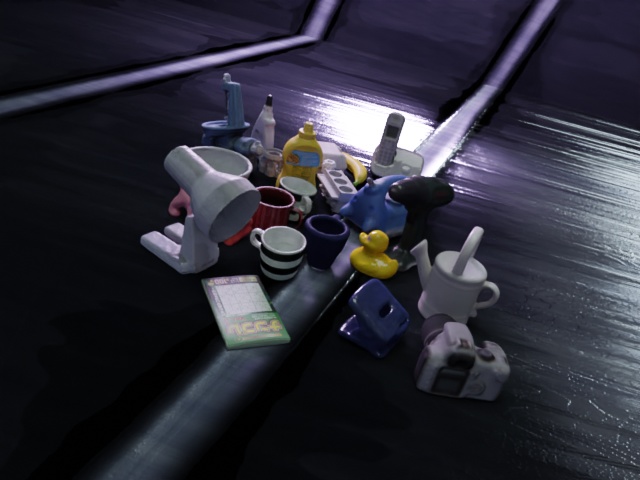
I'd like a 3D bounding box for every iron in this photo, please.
[{"bbox_3d":[0.175,-0.097,1.353,0.259,0.141,0.118,-15,41,-41],"label":"iron"}]

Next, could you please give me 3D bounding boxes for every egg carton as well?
[{"bbox_3d":[-0.004,-0.222,1.558,0.150,0.069,0.107,4,32,-18],"label":"egg carton"}]

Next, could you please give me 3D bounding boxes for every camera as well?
[{"bbox_3d":[0.229,0.180,0.950,0.143,0.101,0.136,10,30,-7],"label":"camera"}]

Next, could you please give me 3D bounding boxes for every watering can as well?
[{"bbox_3d":[0.251,0.060,1.069,0.173,0.194,0.101,15,30,1],"label":"watering can"}]

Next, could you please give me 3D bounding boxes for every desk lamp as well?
[{"bbox_3d":[-0.217,-0.047,1.023,0.202,0.213,0.118,29,33,24],"label":"desk lamp"}]

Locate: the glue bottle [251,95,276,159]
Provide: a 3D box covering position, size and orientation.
[{"bbox_3d":[-0.146,-0.302,1.524,0.037,0.173,0.078,-13,40,-39],"label":"glue bottle"}]

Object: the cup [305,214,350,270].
[{"bbox_3d":[0.011,0.004,1.156,0.091,0.095,0.118,20,30,9],"label":"cup"}]

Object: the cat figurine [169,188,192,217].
[{"bbox_3d":[-0.247,-0.088,1.174,0.127,0.118,0.067,31,34,26],"label":"cat figurine"}]

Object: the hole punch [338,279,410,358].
[{"bbox_3d":[0.101,0.131,0.986,0.101,0.091,0.109,27,32,21],"label":"hole punch"}]

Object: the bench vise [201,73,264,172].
[{"bbox_3d":[-0.203,-0.289,1.430,0.207,0.220,0.122,25,32,18],"label":"bench vise"}]

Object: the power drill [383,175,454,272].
[{"bbox_3d":[0.194,-0.043,1.203,0.075,0.208,0.230,33,35,29],"label":"power drill"}]

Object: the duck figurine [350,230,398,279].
[{"bbox_3d":[0.118,0.024,1.180,0.104,0.086,0.078,28,33,22],"label":"duck figurine"}]

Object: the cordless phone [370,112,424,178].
[{"bbox_3d":[0.227,-0.254,1.597,0.147,0.185,0.094,15,30,1],"label":"cordless phone"}]

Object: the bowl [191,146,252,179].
[{"bbox_3d":[-0.244,-0.151,1.326,0.167,0.075,0.167,11,30,-6],"label":"bowl"}]

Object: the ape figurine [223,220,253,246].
[{"bbox_3d":[-0.172,-0.045,1.161,0.078,0.092,0.076,1,32,-22],"label":"ape figurine"}]
